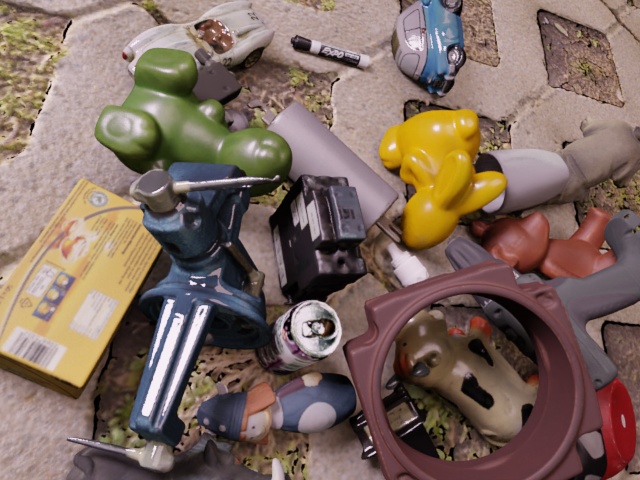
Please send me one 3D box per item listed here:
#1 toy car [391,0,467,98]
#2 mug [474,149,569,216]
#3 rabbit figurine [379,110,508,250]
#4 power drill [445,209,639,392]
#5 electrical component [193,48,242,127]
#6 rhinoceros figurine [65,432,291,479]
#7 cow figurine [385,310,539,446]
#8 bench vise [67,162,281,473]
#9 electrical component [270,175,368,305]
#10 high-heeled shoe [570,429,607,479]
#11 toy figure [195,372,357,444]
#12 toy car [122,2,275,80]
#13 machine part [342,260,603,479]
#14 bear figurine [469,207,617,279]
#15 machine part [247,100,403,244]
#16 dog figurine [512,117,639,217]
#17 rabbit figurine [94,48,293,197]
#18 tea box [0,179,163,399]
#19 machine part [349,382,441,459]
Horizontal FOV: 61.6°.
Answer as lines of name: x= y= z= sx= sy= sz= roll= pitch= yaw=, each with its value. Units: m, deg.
toy car: x=0.160 y=-0.301 z=0.822 sx=0.103 sy=0.109 sz=0.161 roll=1 pitch=77 yaw=-2
mug: x=0.268 y=-0.072 z=0.717 sx=0.107 sy=0.109 sz=0.081 roll=-9 pitch=48 yaw=-10
rabbit figurine: x=0.156 y=-0.070 z=0.686 sx=0.122 sy=0.162 sz=0.173 roll=23 pitch=76 yaw=-29
power drill: x=0.291 y=0.046 z=0.631 sx=0.207 sy=0.086 sz=0.232 roll=-27 pitch=67 yaw=-12
electrical component: x=-0.120 y=-0.169 z=0.600 sx=0.094 sy=0.021 sz=0.063 roll=49 pitch=58 yaw=2
rhinoceros figurine: x=-0.115 y=0.219 z=0.450 sx=0.190 sy=0.073 sz=0.112 roll=14 pitch=50 yaw=-18
cow figurine: x=0.157 y=0.152 z=0.608 sx=0.195 sy=0.085 sz=0.127 roll=44 pitch=50 yaw=-3
bench vise: x=-0.106 y=0.060 z=0.445 sx=0.129 sy=0.223 sz=0.240 roll=10 pitch=61 yaw=5
electrical component: x=-0.001 y=-0.002 z=0.569 sx=0.058 sy=0.134 sz=0.115 roll=-2 pitch=69 yaw=-27
high-heeled shoe: x=0.205 y=0.258 z=0.544 sx=0.145 sy=0.086 sz=0.248 roll=1 pitch=89 yaw=-25
toy figure: x=-0.039 y=0.160 z=0.515 sx=0.154 sy=0.058 sz=0.064 roll=-2 pitch=86 yaw=-29
toy car: x=-0.143 y=-0.235 z=0.657 sx=0.202 sy=0.056 sz=0.073 roll=-37 pitch=87 yaw=-35
machine part: x=0.136 y=0.132 z=0.500 sx=0.201 sy=0.087 sz=0.201 roll=-18 pitch=87 yaw=-1
bear figurine: x=0.317 y=0.002 z=0.734 sx=0.196 sy=0.132 sz=0.120 roll=24 pitch=26 yaw=-18
machine part: x=0.009 y=-0.084 z=0.648 sx=0.243 sy=0.079 sz=0.079 roll=42 pitch=56 yaw=-1
dog figurine: x=0.371 y=-0.108 z=0.787 sx=0.190 sy=0.172 sz=0.121 roll=-17 pitch=64 yaw=-39
rabbit figurine: x=-0.113 y=-0.081 z=0.541 sx=0.170 sy=0.159 sz=0.121 roll=21 pitch=59 yaw=6
tea box: x=-0.215 y=0.041 z=0.482 sx=0.098 sy=0.068 sz=0.169 roll=30 pitch=56 yaw=-12
machine part: x=0.093 y=0.224 z=0.555 sx=0.084 sy=0.039 sz=0.139 roll=-34 pitch=89 yaw=-10
